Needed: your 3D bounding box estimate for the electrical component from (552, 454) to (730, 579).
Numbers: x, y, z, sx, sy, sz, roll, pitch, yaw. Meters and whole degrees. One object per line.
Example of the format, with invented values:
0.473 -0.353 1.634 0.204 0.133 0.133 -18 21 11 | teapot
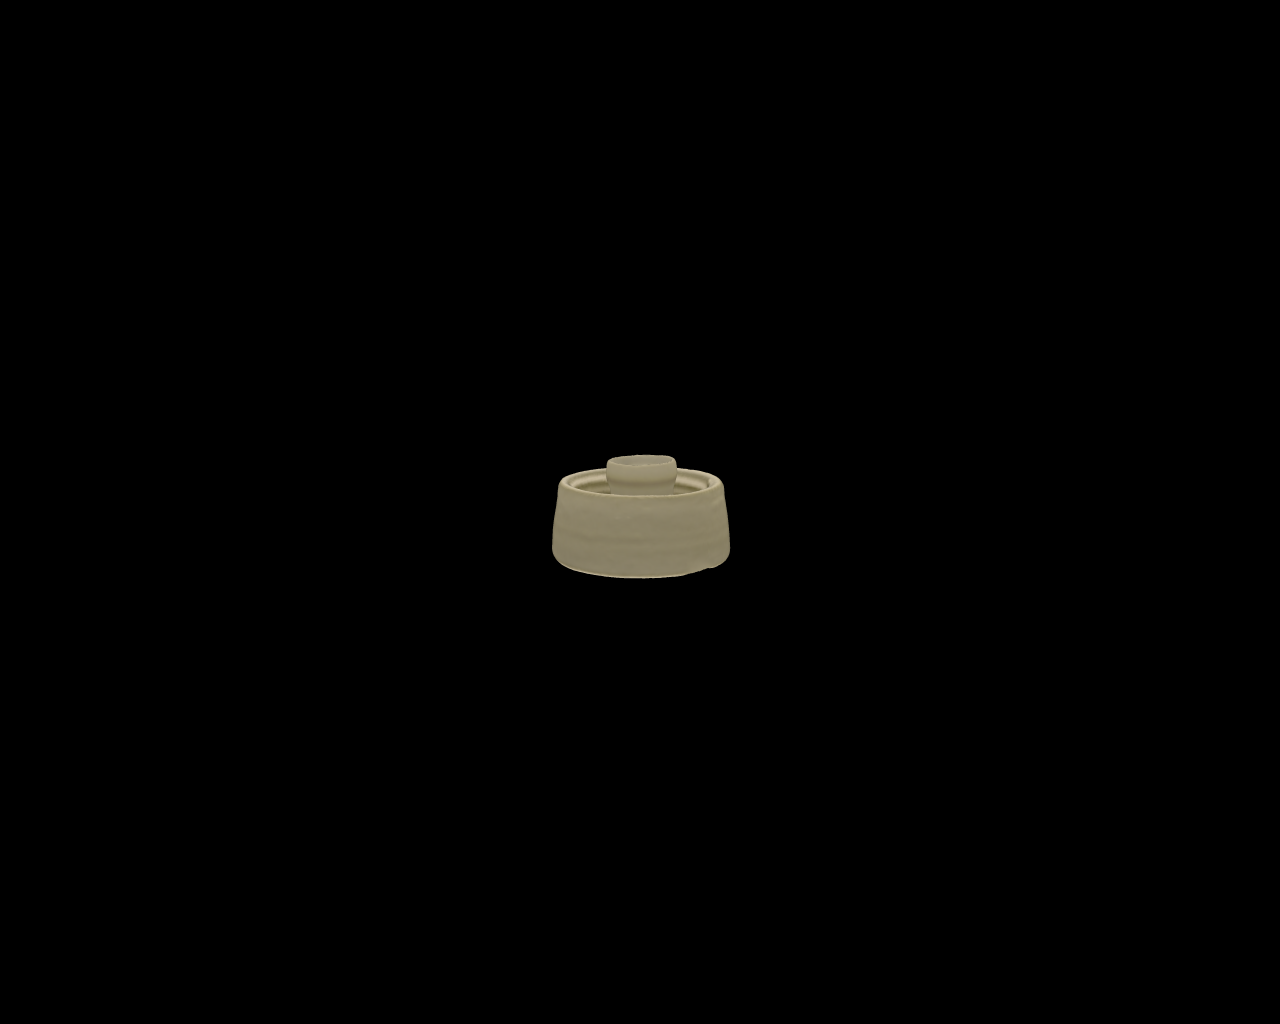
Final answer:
0.001 -0.003 0.650 0.108 0.060 0.108 0 12 0 | electrical component
